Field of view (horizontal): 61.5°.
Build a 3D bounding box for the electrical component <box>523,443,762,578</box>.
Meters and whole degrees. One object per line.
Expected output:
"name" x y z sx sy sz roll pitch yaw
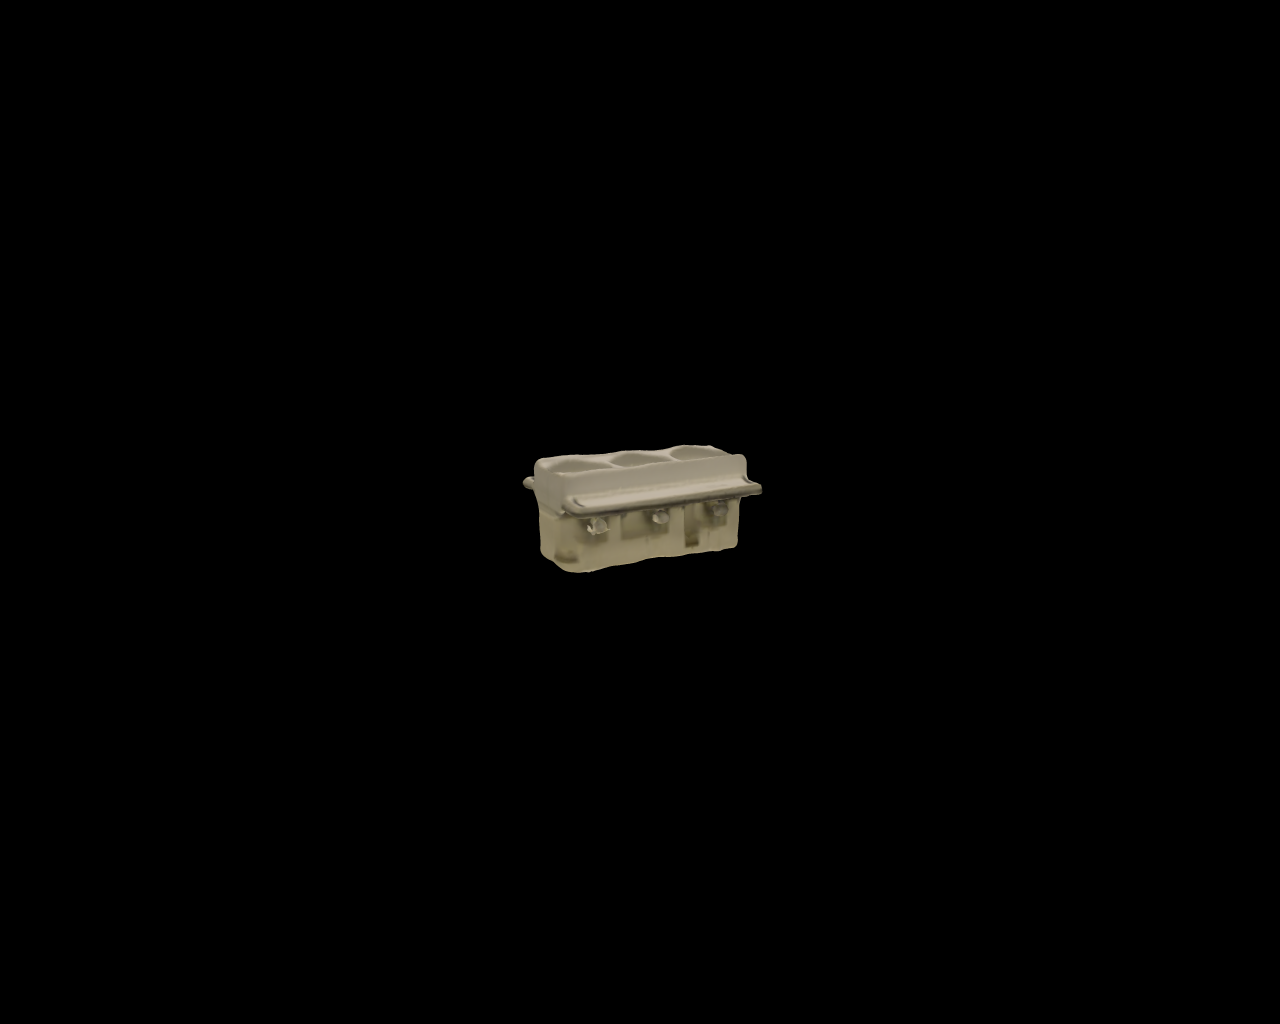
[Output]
"electrical component" 0.001 -0.003 0.650 0.121 0.063 0.079 -7 16 -26
